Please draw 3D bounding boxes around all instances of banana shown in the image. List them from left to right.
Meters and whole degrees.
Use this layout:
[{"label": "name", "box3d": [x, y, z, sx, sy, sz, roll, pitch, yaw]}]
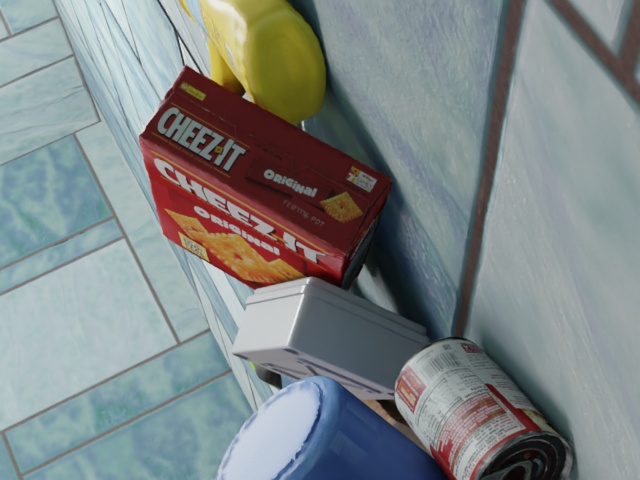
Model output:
[{"label": "banana", "box3d": [-0.083, -0.167, 0.936, 0.069, 0.037, 0.198, 61, 169, 8]}]

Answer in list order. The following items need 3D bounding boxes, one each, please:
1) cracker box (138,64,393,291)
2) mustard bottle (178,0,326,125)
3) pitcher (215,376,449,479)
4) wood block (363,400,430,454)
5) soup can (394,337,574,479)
[{"label": "cracker box", "box3d": [-0.043, -0.021, 0.798, 0.164, 0.072, 0.214, 29, 164, 6]}, {"label": "mustard bottle", "box3d": [-0.062, -0.167, 0.777, 0.192, 0.058, 0.096, 54, 170, 43]}, {"label": "pitcher", "box3d": [0.053, 0.201, 0.663, 0.242, 0.144, 0.149, 43, 143, -19]}, {"label": "wood block", "box3d": [0.029, 0.230, 0.837, 0.090, 0.206, 0.090, 27, -177, -21]}, {"label": "soup can", "box3d": [0.096, 0.113, 0.645, 0.102, 0.068, 0.068, 51, 163, 52]}]
